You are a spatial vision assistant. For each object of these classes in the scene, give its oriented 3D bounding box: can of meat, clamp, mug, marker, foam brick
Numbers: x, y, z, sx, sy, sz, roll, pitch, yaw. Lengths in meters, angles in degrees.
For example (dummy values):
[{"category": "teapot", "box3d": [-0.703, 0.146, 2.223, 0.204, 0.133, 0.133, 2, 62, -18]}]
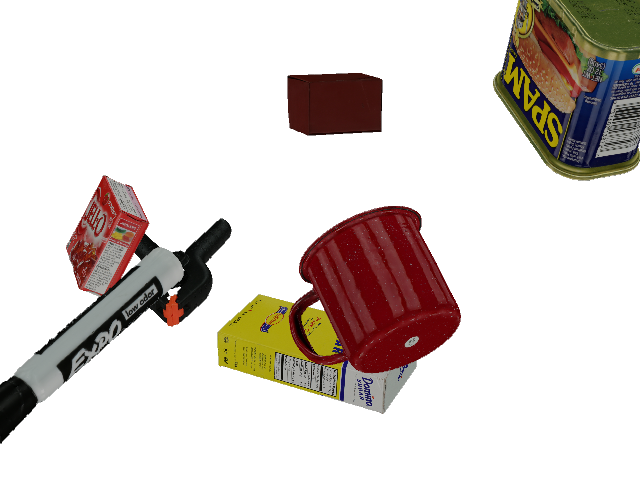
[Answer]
[{"category": "can of meat", "box3d": [0.142, -0.098, 0.584, 0.057, 0.084, 0.102, -10, 47, -15]}, {"category": "clamp", "box3d": [-0.147, 0.027, 1.151, 0.120, 0.039, 0.171, -13, 38, -7]}, {"category": "mug", "box3d": [0.032, 0.042, 0.724, 0.117, 0.081, 0.093, -30, -27, 9]}, {"category": "marker", "box3d": [-0.104, 0.044, 0.458, 0.020, 0.020, 0.121, 0, 34, 42]}, {"category": "foam brick", "box3d": [0.014, -0.129, 1.008, 0.078, 0.051, 0.053, -5, 17, -22]}]

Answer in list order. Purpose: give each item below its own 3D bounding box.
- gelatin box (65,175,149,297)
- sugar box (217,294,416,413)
[{"category": "gelatin box", "box3d": [-0.175, -0.004, 0.870, 0.030, 0.073, 0.089, 24, 13, -28]}, {"category": "sugar box", "box3d": [-0.002, 0.106, 1.035, 0.176, 0.048, 0.093, 10, 27, 21]}]
